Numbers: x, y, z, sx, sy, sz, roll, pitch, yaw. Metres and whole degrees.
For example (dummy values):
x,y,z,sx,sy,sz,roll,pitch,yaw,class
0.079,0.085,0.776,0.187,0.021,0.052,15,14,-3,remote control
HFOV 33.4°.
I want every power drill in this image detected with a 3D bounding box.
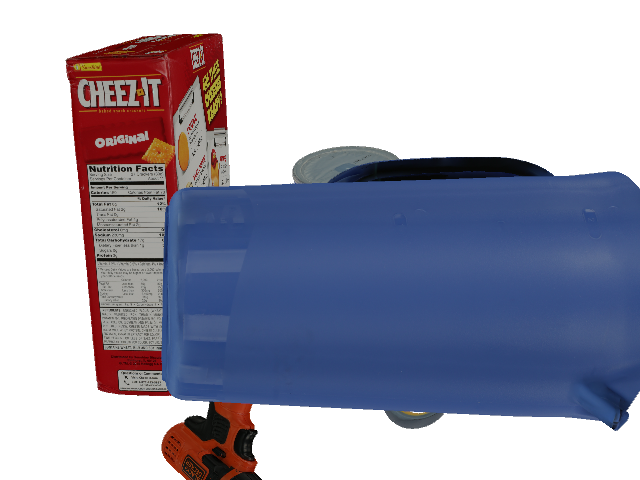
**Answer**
x,y,z,sx,sy,sz,roll,pitch,yaw,class
-0.064,0.170,1.000,0.057,0.188,0.185,14,12,-48,power drill

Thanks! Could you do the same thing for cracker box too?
x,y,z,sx,sy,sz,roll,pitch,yaw,class
-0.107,-0.025,0.716,0.072,0.214,0.164,-1,15,6,cracker box

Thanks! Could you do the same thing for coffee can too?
x,y,z,sx,sy,sz,roll,pitch,yaw,class
0.029,-0.006,1.016,0.103,0.140,0.103,-3,27,1,coffee can

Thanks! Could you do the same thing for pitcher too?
x,y,z,sx,sy,sz,roll,pitch,yaw,class
0.040,0.021,0.561,0.242,0.145,0.149,1,-1,-7,pitcher

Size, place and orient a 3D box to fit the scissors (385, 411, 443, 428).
x,y,z,sx,sy,sz,roll,pitch,yaw,class
0.103,0.074,0.771,0.201,0.016,0.096,-17,51,-22,scissors
